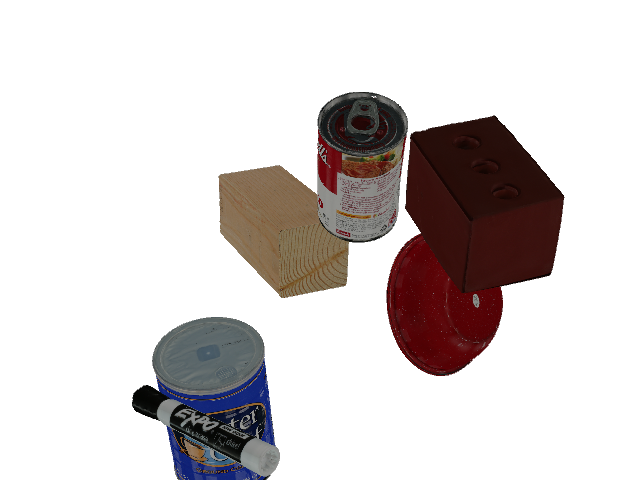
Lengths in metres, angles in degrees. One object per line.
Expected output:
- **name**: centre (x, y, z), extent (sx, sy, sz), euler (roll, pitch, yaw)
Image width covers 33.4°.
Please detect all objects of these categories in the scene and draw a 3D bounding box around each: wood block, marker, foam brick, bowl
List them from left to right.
- **marker**: centre (-0.075, 0.115, 0.661), extent (0.121, 0.020, 0.020), euler (17, 11, 39)
- **wood block**: centre (-0.050, -0.016, 1.335), extent (0.090, 0.090, 0.206), euler (-10, 26, -23)
- **bowl**: centre (0.148, 0.067, 1.161), extent (0.161, 0.162, 0.055), euler (0, -5, -40)
- **foam brick**: centre (0.083, -0.019, 0.557), extent (0.053, 0.051, 0.078), euler (-13, 42, -16)

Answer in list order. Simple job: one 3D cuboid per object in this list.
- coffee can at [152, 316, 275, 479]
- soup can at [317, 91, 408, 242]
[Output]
- **coffee can**: centre (-0.098, 0.158, 1.009), extent (0.103, 0.140, 0.103), euler (-3, 35, 2)
- **soup can**: centre (0.031, -0.056, 0.831), extent (0.068, 0.068, 0.102), euler (0, -40, -1)
